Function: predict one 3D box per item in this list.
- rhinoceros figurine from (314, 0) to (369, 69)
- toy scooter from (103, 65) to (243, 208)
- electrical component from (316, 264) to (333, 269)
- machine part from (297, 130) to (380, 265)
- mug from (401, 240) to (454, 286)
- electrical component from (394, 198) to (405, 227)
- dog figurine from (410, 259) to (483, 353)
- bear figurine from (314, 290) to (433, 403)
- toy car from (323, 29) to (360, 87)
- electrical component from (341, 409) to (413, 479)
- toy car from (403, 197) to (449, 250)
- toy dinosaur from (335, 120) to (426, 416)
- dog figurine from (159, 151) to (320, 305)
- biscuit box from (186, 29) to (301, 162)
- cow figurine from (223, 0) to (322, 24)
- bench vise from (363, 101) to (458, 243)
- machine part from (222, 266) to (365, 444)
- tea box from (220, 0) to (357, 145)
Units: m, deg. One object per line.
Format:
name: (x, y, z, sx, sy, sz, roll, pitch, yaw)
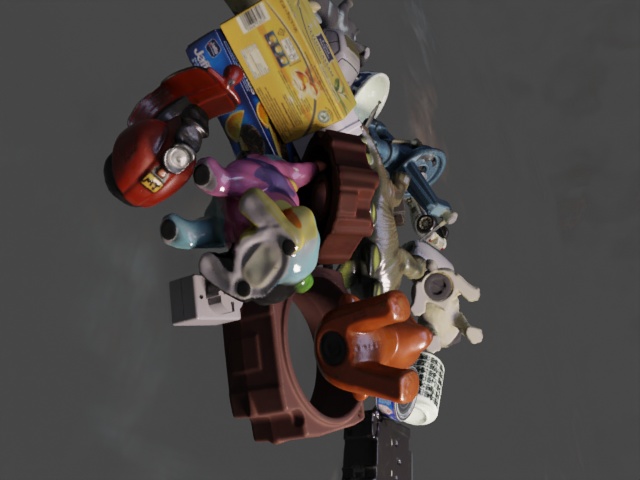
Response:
rhinoceros figurine: (0.032, -0.403, 1.024, 0.190, 0.073, 0.112, 29, 50, -49)
toy scooter: (-0.140, -0.118, 0.546, 0.075, 0.135, 0.184, 45, 42, -37)
electrical component: (-0.002, -0.002, 0.821, 0.063, 0.021, 0.094, 20, 58, -53)
machine part: (0.015, -0.056, 0.712, 0.056, 0.179, 0.179, 4, 69, -22)
mug: (0.203, 0.058, 1.076, 0.107, 0.081, 0.109, 41, 51, -25)
electrical component: (0.145, -0.073, 1.075, 0.078, 0.045, 0.102, 66, 17, -76)
dog figurine: (0.217, 0.124, 1.008, 0.190, 0.121, 0.172, 73, 15, -85)
bear figurine: (0.086, 0.122, 0.637, 0.195, 0.132, 0.120, 9, 74, -50)
toy car: (0.018, -0.305, 0.928, 0.109, 0.103, 0.161, 29, 53, -50)
electrical component: (0.088, 0.318, 0.773, 0.134, 0.058, 0.115, 40, 46, -42)
toy car: (0.210, -0.064, 1.125, 0.073, 0.056, 0.202, 28, 36, -47)
toy dinosaur: (0.085, 0.036, 0.860, 0.198, 0.105, 0.470, -16, 97, -58)
dog figurine: (-0.050, -0.030, 0.593, 0.192, 0.108, 0.219, 37, 24, 15)
biscuit box: (-0.099, -0.174, 0.712, 0.202, 0.059, 0.063, 64, 32, -14)
cow figurine: (-0.070, -0.374, 0.837, 0.127, 0.085, 0.195, 58, 31, -13)
bench vise: (0.162, -0.123, 0.980, 0.223, 0.129, 0.241, 14, 38, -48)
machine part: (-0.020, 0.135, 0.662, 0.201, 0.087, 0.201, 15, 62, -57)
tea box: (-0.036, -0.220, 0.683, 0.169, 0.098, 0.068, 62, 31, -22)
